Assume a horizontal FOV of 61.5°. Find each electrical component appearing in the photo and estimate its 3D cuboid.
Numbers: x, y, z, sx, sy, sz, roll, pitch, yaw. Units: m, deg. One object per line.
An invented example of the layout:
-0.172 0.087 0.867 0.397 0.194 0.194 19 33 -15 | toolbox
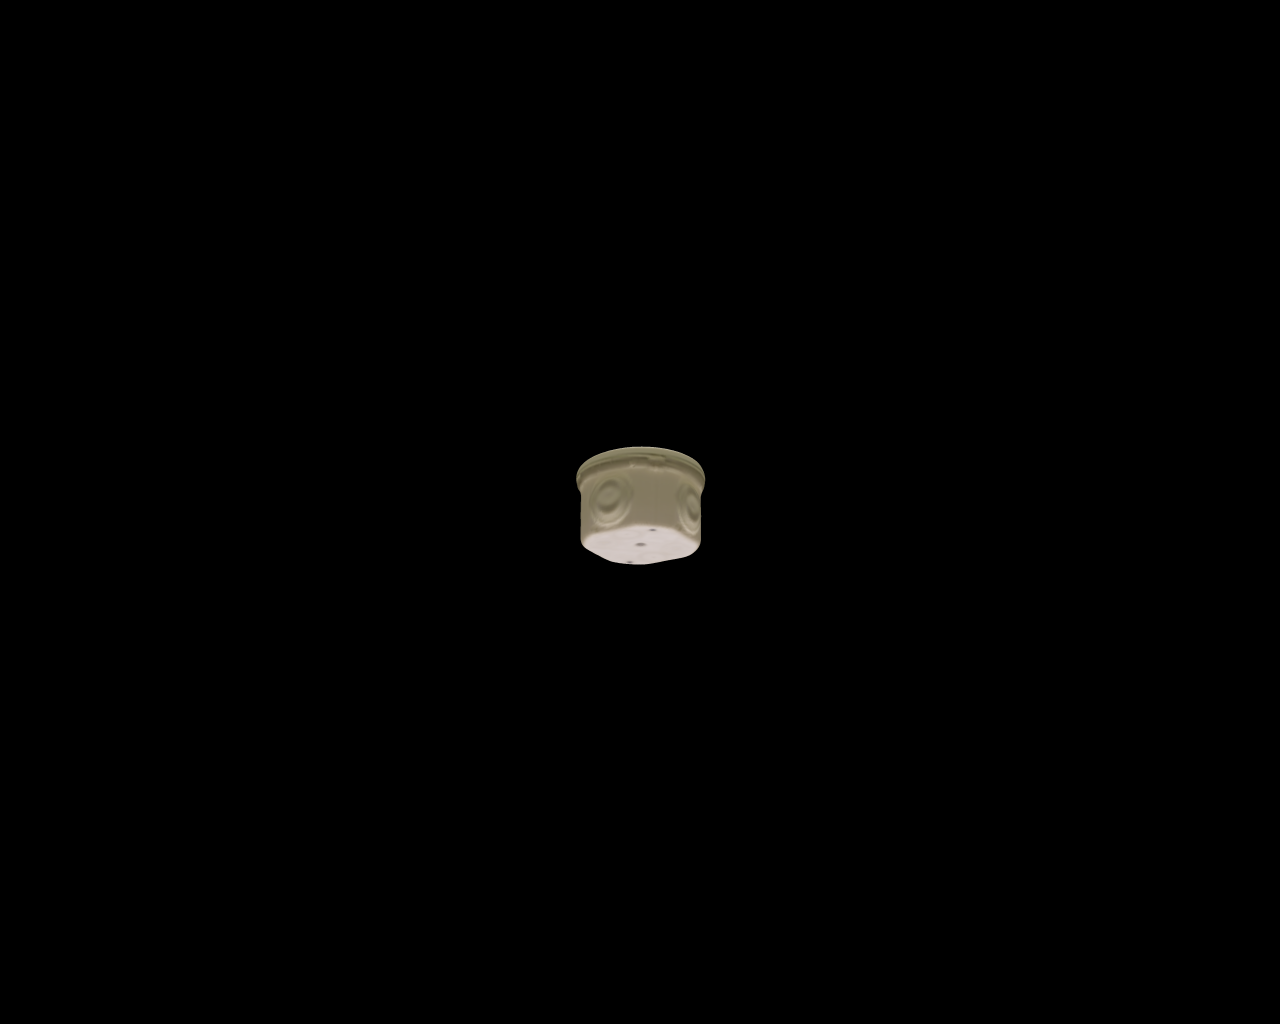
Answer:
0.001 -0.003 0.650 0.080 0.051 0.080 0 -22 0 | electrical component
